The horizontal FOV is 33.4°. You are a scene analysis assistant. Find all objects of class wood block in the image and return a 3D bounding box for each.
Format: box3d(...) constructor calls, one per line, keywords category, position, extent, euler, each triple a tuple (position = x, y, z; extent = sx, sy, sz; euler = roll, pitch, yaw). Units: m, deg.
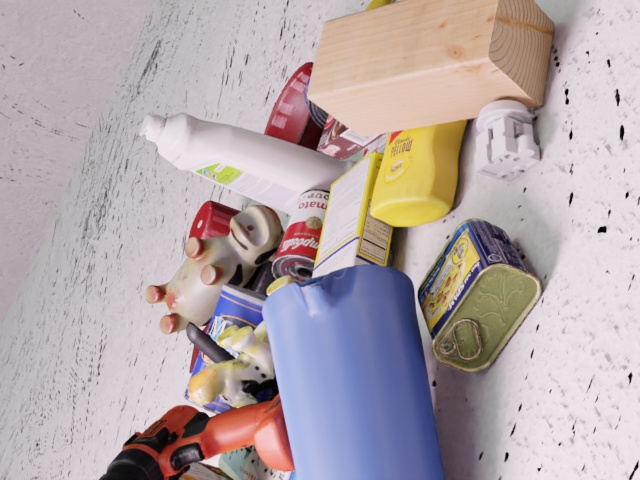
box3d(category="wood block", position=(0.099, -0.166, 0.990), extent=(0.207, 0.090, 0.090), euler=(-6, 63, 42))

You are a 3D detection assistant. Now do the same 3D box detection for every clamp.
box3d(category="clamp", position=(-0.080, 0.148, 1.180), extent=(0.039, 0.120, 0.171), euler=(-174, 74, -77))
box3d(category="clamp", position=(-0.105, 0.090, 1.416), extent=(0.210, 0.036, 0.164), euler=(-46, 30, 40))

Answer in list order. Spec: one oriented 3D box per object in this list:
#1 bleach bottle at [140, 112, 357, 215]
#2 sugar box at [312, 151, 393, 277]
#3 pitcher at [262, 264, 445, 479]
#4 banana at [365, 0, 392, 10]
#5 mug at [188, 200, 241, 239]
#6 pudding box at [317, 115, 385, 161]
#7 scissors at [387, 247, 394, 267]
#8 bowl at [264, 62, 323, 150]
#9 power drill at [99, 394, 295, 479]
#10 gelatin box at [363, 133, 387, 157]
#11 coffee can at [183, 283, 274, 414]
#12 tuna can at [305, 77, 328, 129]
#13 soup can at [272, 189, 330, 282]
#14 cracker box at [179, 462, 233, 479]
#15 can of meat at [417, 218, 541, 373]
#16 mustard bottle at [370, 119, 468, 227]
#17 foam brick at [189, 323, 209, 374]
box3d(category="bleach bottle", position=(-0.085, -0.092, 1.240), extent=(0.103, 0.250, 0.068), euler=(-34, 40, 56))
box3d(category="sugar box", position=(0.036, 0.002, 1.111), extent=(0.093, 0.048, 0.176), euler=(-38, 36, 52))
box3d(category="pitcher", position=(0.038, 0.155, 0.877), extent=(0.145, 0.149, 0.243), euler=(-47, 45, 49))
box3d(category="banana", position=(0.080, -0.251, 1.281), extent=(0.070, 0.037, 0.198), euler=(-59, 24, 28))
box3d(category="mug", position=(-0.135, 0.001, 1.509), extent=(0.093, 0.081, 0.117), euler=(-56, 25, 30))
box3d(category="pudding box", position=(0.044, -0.146, 1.187), extent=(0.114, 0.039, 0.090), euler=(-23, 47, 63))
box3d(category="scissors", position=(0.020, 0.069, 1.166), extent=(0.202, 0.016, 0.096), euler=(-43, 31, 49))
box3d(category="bowl", position=(-0.020, -0.150, 1.405), extent=(0.162, 0.055, 0.162), euler=(-50, 29, 41))
box3d(category="power drill", position=(-0.099, 0.187, 0.952), extent=(0.188, 0.057, 0.184), euler=(-16, 13, 23))
box3d(category="gelatin box", position=(0.079, -0.114, 1.171), extent=(0.073, 0.030, 0.089), euler=(-40, 34, 51))
box3d(category="coffee can", position=(-0.089, 0.133, 1.252), extent=(0.103, 0.102, 0.140), euler=(19, 89, 69))
box3d(category="tuna can", position=(0.025, -0.172, 1.277), extent=(0.086, 0.086, 0.034), euler=(-62, 21, 18))
box3d(category="soup can", position=(-0.008, 0.001, 1.203), extent=(0.069, 0.068, 0.102), euler=(-43, 23, 49))
box3d(category="cracker box", position=(-0.104, 0.281, 1.074), extent=(0.214, 0.164, 0.072), euler=(10, 78, 68))
box3d(category="can of meat", position=(0.127, 0.044, 0.883), extent=(0.102, 0.057, 0.084), euler=(-59, 21, 23))
box3d(category="mustard bottle", position=(0.106, -0.112, 1.067), extent=(0.096, 0.058, 0.191), euler=(-17, 54, 56))
box3d(category="foam brick", position=(-0.117, 0.146, 1.343), extent=(0.051, 0.078, 0.053), euler=(-48, 30, 46))
